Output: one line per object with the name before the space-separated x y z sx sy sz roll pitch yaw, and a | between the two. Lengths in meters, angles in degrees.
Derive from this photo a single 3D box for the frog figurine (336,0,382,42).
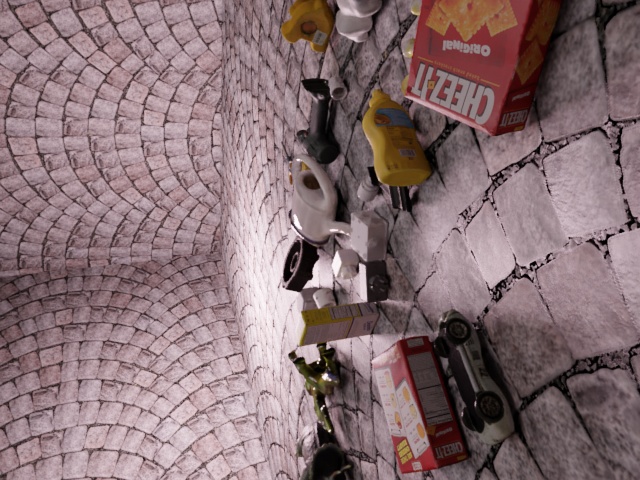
frog figurine | 0.078 -0.473 1.025 0.156 0.123 0.140 52 177 -40

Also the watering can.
watering can | 0.004 -0.067 1.325 0.354 0.104 0.219 58 153 33

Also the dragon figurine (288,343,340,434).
dragon figurine | 0.011 0.436 1.480 0.411 0.122 0.241 -160 53 -75
